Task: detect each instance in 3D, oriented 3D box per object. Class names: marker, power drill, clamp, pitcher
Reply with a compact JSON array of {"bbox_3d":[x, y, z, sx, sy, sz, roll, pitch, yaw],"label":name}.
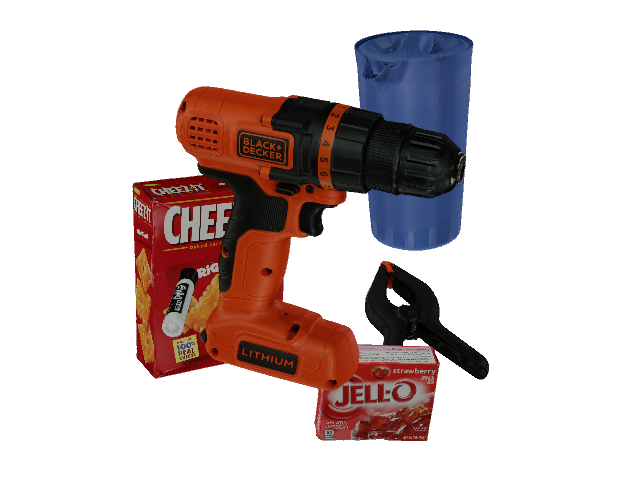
[{"bbox_3d":[-0.130,0.055,1.003,0.020,0.020,0.121,0,22,1],"label":"marker"},{"bbox_3d":[-0.006,0.000,0.684,0.185,0.188,0.057,14,26,19],"label":"power drill"},{"bbox_3d":[0.104,0.090,1.116,0.120,0.171,0.039,3,-44,-13],"label":"clamp"},{"bbox_3d":[0.117,-0.120,1.249,0.149,0.243,0.145,-5,25,-5],"label":"pitcher"}]

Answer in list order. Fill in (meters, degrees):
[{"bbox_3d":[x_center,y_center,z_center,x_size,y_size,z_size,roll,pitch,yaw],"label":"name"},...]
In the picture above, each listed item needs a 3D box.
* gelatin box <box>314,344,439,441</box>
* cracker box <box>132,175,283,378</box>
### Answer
[{"bbox_3d":[0.043,0.118,0.826,0.089,0.073,0.030,2,27,-7],"label":"gelatin box"},{"bbox_3d":[-0.124,0.036,1.213,0.163,0.214,0.072,-8,23,-28],"label":"cracker box"}]
